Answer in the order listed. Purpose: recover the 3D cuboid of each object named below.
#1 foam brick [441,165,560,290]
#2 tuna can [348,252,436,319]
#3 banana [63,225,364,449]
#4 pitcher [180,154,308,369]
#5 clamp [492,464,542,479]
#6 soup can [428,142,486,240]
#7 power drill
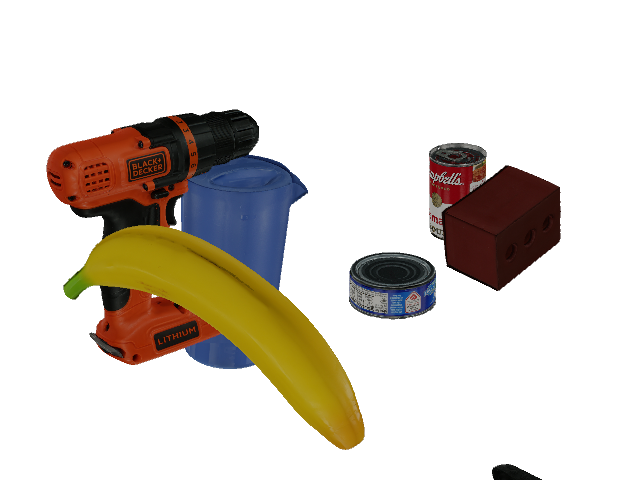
[{"bbox_3d":[0.134,-0.010,0.787,0.078,0.053,0.051,-35,42,-30],"label":"foam brick"},{"bbox_3d":[0.070,0.043,1.042,0.086,0.034,0.086,-1,23,0],"label":"tuna can"},{"bbox_3d":[-0.054,0.040,0.581,0.198,0.070,0.037,27,38,19],"label":"banana"},{"bbox_3d":[-0.116,0.025,1.269,0.149,0.243,0.144,21,27,32],"label":"pitcher"},{"bbox_3d":[0.218,0.243,0.830,0.210,0.036,0.164,0,33,26],"label":"clamp"},{"bbox_3d":[0.164,-0.058,1.278,0.068,0.102,0.068,-2,27,1],"label":"soup can"},{"bbox_3d":[-0.124,-0.007,0.861,0.184,0.188,0.057,-18,25,-34],"label":"power drill"}]
